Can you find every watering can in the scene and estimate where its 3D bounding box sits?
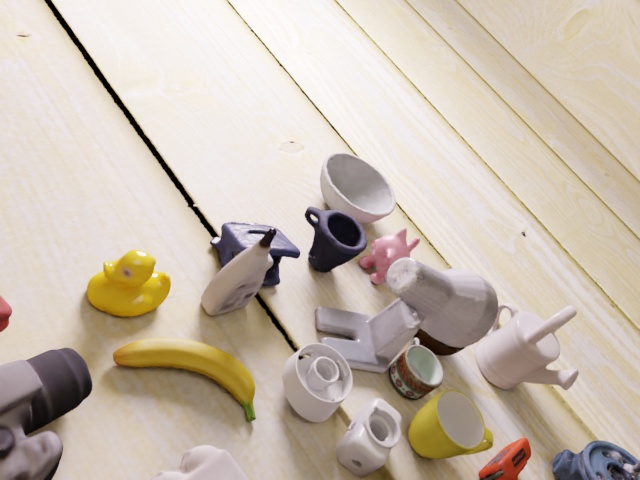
[{"bbox_3d":[0.382,0.184,1.015,0.173,0.193,0.101,43,39,6],"label":"watering can"}]

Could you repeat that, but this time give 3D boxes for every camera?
[{"bbox_3d":[-0.290,0.169,0.567,0.143,0.100,0.137,49,39,13],"label":"camera"}]

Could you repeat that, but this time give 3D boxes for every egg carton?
[{"bbox_3d":[-0.113,0.298,0.608,0.150,0.069,0.107,49,39,12],"label":"egg carton"}]

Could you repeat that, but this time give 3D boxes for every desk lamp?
[{"bbox_3d":[0.132,0.113,0.869,0.204,0.213,0.118,14,45,-28],"label":"desk lamp"}]

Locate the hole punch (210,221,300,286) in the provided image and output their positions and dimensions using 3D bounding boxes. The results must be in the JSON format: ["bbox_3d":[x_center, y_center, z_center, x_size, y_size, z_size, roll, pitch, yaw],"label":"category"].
[{"bbox_3d":[-0.100,0.009,0.885,0.109,0.091,0.101,4,50,-36],"label":"hole punch"}]

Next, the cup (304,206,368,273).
[{"bbox_3d":[0.009,0.003,0.974,0.118,0.094,0.092,37,38,-3],"label":"cup"}]

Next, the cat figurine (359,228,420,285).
[{"bbox_3d":[0.135,0.023,1.037,0.128,0.117,0.067,-14,61,-45],"label":"cat figurine"}]

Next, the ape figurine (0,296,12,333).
[{"bbox_3d":[-0.368,0.073,0.607,0.078,0.092,0.076,4,50,-36],"label":"ape figurine"}]

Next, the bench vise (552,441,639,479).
[{"bbox_3d":[0.513,0.384,0.903,0.207,0.219,0.121,36,38,-4],"label":"bench vise"}]

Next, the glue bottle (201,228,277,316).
[{"bbox_3d":[-0.100,0.040,0.788,0.078,0.173,0.037,-11,60,-44],"label":"glue bottle"}]

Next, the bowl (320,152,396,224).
[{"bbox_3d":[0.062,-0.089,1.123,0.168,0.074,0.167,22,41,-20],"label":"bowl"}]

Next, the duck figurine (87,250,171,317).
[{"bbox_3d":[-0.238,0.047,0.740,0.105,0.086,0.077,3,51,-37],"label":"duck figurine"}]
